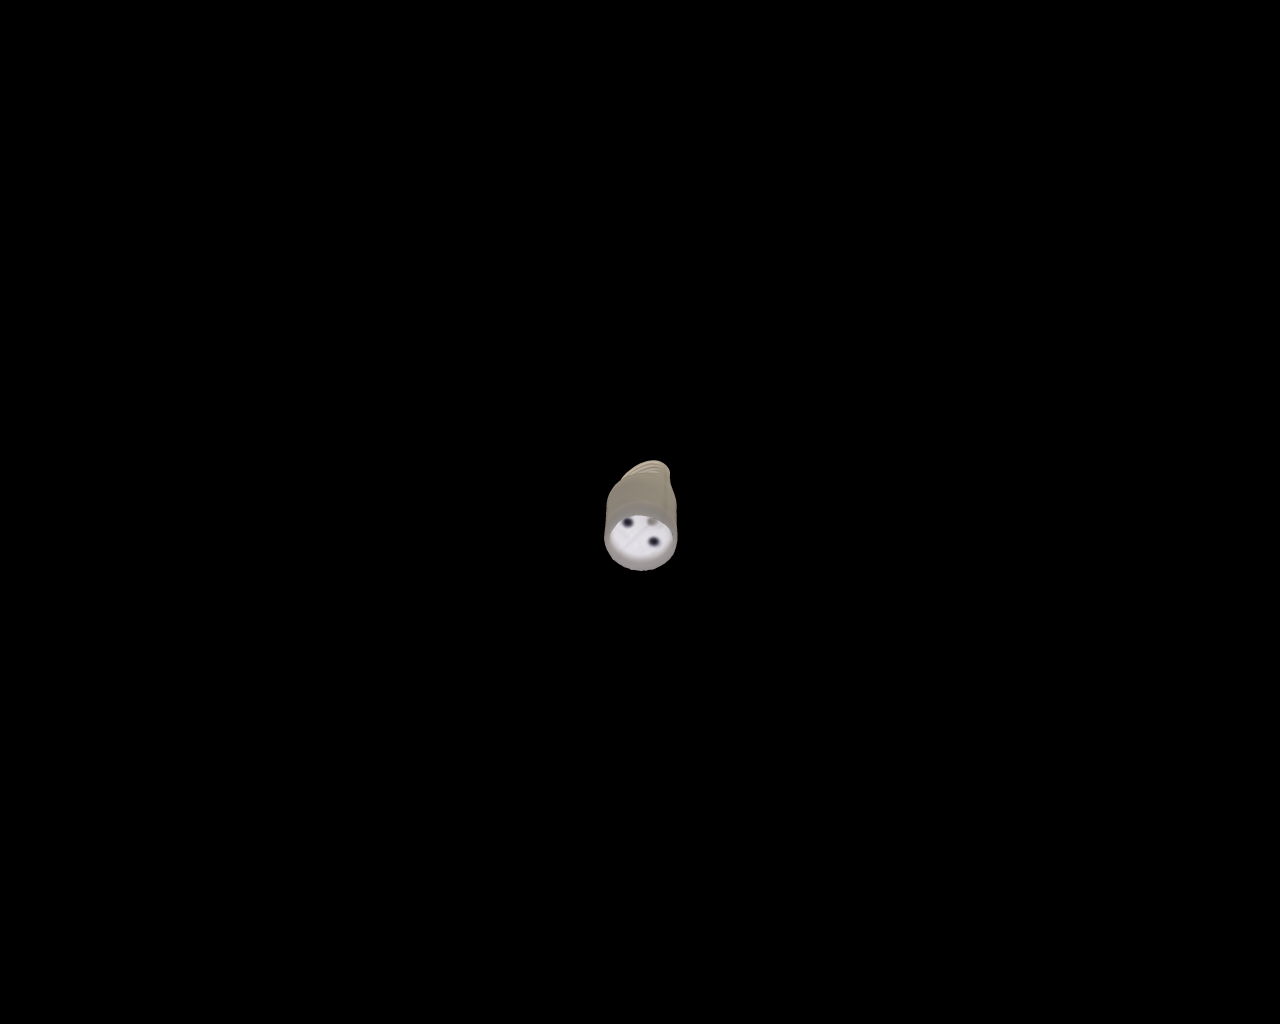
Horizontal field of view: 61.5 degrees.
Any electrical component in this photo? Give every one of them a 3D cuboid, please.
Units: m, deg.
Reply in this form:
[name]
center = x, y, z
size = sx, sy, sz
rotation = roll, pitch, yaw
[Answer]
[electrical component]
center = 0.001, -0.003, 0.650
size = 0.043, 0.043, 0.081
rotation = 0, 32, 0
